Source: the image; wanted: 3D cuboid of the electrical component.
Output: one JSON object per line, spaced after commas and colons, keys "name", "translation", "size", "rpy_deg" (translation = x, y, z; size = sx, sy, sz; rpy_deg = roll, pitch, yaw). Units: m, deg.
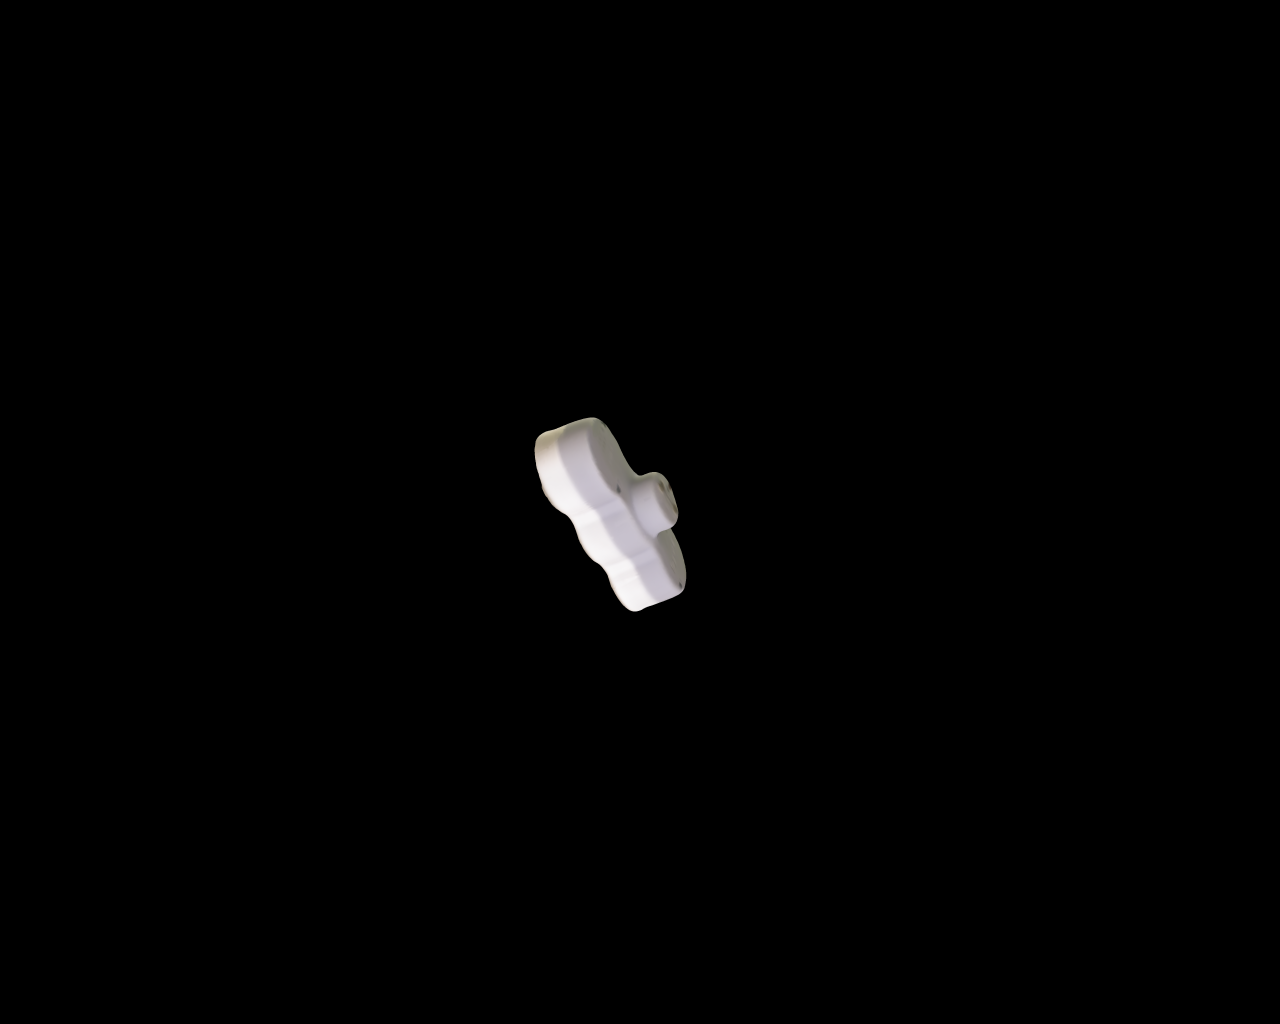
{"name": "electrical component", "translation": [0.001, -0.003, 0.650], "size": [0.073, 0.138, 0.052], "rpy_deg": [-21, 36, 16]}
